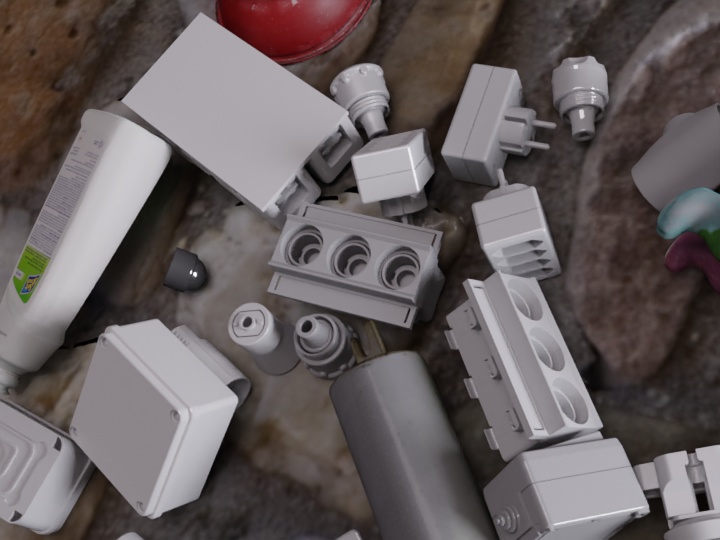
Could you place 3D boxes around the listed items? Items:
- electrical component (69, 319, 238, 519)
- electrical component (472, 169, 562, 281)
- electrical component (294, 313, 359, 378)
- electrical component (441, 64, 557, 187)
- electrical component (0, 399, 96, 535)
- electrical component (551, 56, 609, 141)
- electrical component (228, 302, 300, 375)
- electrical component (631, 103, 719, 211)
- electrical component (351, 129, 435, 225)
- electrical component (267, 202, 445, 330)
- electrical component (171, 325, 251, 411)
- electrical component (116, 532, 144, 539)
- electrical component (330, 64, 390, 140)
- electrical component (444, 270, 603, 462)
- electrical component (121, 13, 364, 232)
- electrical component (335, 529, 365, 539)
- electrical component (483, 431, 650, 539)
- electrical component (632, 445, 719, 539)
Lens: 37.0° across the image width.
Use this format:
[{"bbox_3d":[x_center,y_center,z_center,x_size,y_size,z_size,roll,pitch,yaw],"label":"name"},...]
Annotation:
[{"bbox_3d":[-0.159,0.111,0.820,0.109,0.056,0.108,39,120,28],"label":"electrical component"},{"bbox_3d":[0.113,-0.039,0.800,0.047,0.083,0.075,-16,64,12],"label":"electrical component"},{"bbox_3d":[-0.030,0.053,0.823,0.048,0.062,0.048,-7,66,16],"label":"electrical component"},{"bbox_3d":[0.116,-0.111,0.850,0.076,0.047,0.083,13,73,24],"label":"electrical component"},{"bbox_3d":[-0.279,0.155,0.870,0.113,0.057,0.078,23,77,26],"label":"electrical component"},{"bbox_3d":[0.173,-0.132,0.842,0.043,0.043,0.062,-7,67,17],"label":"electrical component"},{"bbox_3d":[-0.075,0.051,0.838,0.044,0.065,0.044,-7,66,16],"label":"electrical component"},{"bbox_3d":[0.244,-0.090,0.793,0.077,0.043,0.079,-40,19,32],"label":"electrical component"},{"bbox_3d":[0.032,-0.065,0.851,0.047,0.083,0.075,-10,103,15],"label":"electrical component"},{"bbox_3d":[0.000,0.000,0.835,0.121,0.063,0.078,13,73,24],"label":"electrical component"},{"bbox_3d":[-0.130,0.078,0.858,0.081,0.043,0.043,39,84,28],"label":"electrical component"},{"bbox_3d":[-0.167,0.227,0.811,0.046,0.040,0.040,32,81,22],"label":"electrical component"},{"bbox_3d":[0.005,-0.138,0.903,0.048,0.048,0.062,-24,70,8],"label":"electrical component"},{"bbox_3d":[0.112,0.070,0.762,0.063,0.079,0.121,-40,57,33],"label":"electrical component"},{"bbox_3d":[-0.100,-0.126,0.924,0.186,0.060,0.105,38,84,28],"label":"electrical component"},{"bbox_3d":[-0.013,0.242,0.745,0.100,0.048,0.099,-33,61,4],"label":"electrical component"},{"bbox_3d":[0.127,0.148,0.704,0.096,0.061,0.061,-4,57,-25],"label":"electrical component"},{"bbox_3d":[0.223,0.151,0.697,0.078,0.058,0.057,-13,62,14],"label":"electrical component"}]
